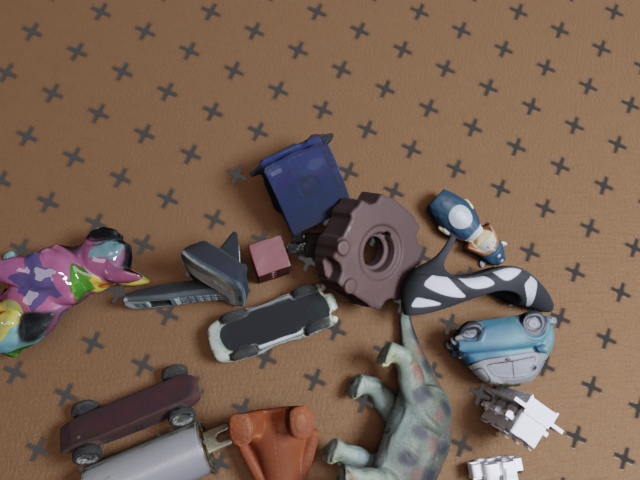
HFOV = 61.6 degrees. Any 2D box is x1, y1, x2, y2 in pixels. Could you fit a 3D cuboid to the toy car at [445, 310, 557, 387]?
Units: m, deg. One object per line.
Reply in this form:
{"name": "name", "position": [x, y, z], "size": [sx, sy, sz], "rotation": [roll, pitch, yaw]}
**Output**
{"name": "toy car", "position": [0.279, 0.168, 0.809], "size": [0.162, 0.109, 0.103], "rotation": [-9, 70, -3]}

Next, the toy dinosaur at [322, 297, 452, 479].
{"name": "toy dinosaur", "position": [0.125, 0.286, 0.780], "size": [0.192, 0.131, 0.405], "rotation": [32, 71, -14]}

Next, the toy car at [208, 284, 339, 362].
{"name": "toy car", "position": [-0.070, 0.126, 0.820], "size": [0.202, 0.056, 0.073], "rotation": [-19, 75, -9]}

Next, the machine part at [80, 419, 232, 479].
{"name": "machine part", "position": [-0.239, 0.323, 0.756], "size": [0.243, 0.079, 0.079], "rotation": [-21, 82, -9]}

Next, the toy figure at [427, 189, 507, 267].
{"name": "toy figure", "position": [0.243, -0.015, 0.874], "size": [0.154, 0.058, 0.064], "rotation": [43, 117, 3]}

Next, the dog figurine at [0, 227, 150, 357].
{"name": "dog figurine", "position": [-0.367, 0.074, 0.781], "size": [0.219, 0.108, 0.191], "rotation": [3, 78, -7]}

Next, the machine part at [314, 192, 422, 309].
{"name": "machine part", "position": [0.079, 0.016, 0.813], "size": [0.179, 0.056, 0.179], "rotation": [-5, 98, -35]}

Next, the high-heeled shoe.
{"name": "high-heeled shoe", "position": [0.246, 0.098, 0.829], "size": [0.249, 0.086, 0.145], "rotation": [30, 82, -11]}

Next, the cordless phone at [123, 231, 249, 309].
{"name": "cordless phone", "position": [-0.198, 0.059, 0.774], "size": [0.184, 0.146, 0.089], "rotation": [-10, 72, -9]}

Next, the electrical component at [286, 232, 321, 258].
{"name": "electrical component", "position": [0.000, -0.002, 0.847], "size": [0.102, 0.078, 0.045], "rotation": [2, 103, 1]}

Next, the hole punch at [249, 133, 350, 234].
{"name": "hole punch", "position": [-0.022, -0.083, 0.819], "size": [0.142, 0.115, 0.092], "rotation": [-24, 41, -6]}

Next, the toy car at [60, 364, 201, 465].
{"name": "toy car", "position": [-0.268, 0.250, 0.770], "size": [0.202, 0.053, 0.089], "rotation": [-22, 49, -8]}

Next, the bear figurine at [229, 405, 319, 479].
{"name": "bear figurine", "position": [-0.058, 0.334, 0.746], "size": [0.120, 0.132, 0.196], "rotation": [-4, 73, 0]}
